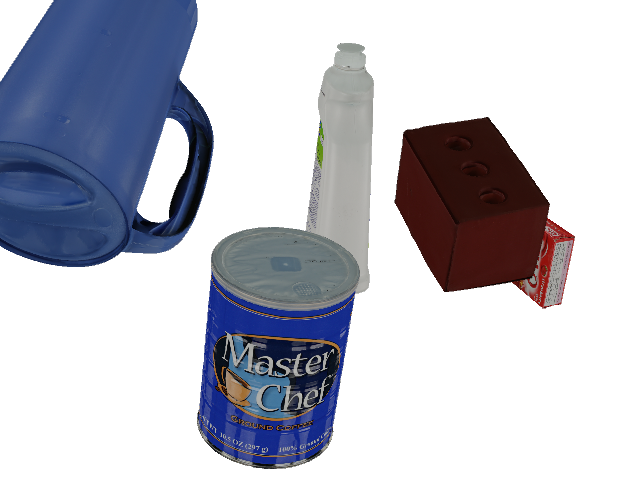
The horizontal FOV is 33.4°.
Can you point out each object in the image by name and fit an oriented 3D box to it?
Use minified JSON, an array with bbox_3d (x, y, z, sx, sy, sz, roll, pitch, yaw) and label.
[{"bbox_3d":[-0.164,-0.105,0.809,0.145,0.242,0.149,-5,-42,24],"label":"pitcher"},{"bbox_3d":[-0.032,0.075,0.761,0.102,0.140,0.103,6,28,-4],"label":"coffee can"},{"bbox_3d":[0.023,-0.076,1.101,0.068,0.251,0.102,-1,28,-10],"label":"bleach bottle"},{"bbox_3d":[0.244,0.019,1.195,0.030,0.089,0.073,-10,31,-24],"label":"gelatin box"},{"bbox_3d":[0.078,-0.019,0.567,0.053,0.051,0.078,-10,45,-16],"label":"foam brick"}]
